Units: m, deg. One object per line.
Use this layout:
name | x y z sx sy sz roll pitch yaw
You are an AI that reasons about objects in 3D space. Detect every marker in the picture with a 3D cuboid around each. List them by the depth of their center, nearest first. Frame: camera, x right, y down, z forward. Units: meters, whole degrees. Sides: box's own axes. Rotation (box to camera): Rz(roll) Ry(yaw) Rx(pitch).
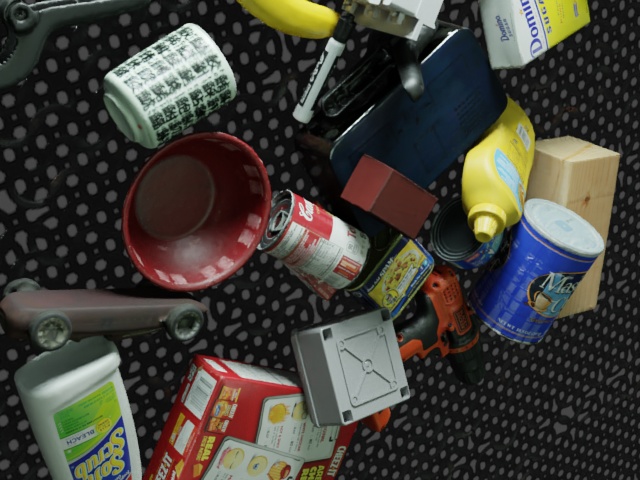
marker | 0.005 -0.174 1.078 0.020 0.020 0.121 7 122 -38

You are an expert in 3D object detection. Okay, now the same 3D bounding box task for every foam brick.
foam brick | 0.071 -0.043 1.088 0.078 0.053 0.051 30 92 -39

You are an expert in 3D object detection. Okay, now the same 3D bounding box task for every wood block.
wood block | 0.299 -0.016 1.337 0.090 0.090 0.206 -10 115 -32

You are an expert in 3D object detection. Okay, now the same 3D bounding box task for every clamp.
clamp | -0.247 -0.190 0.898 0.164 0.036 0.210 38 87 -40
clamp | 0.066 -0.190 1.093 0.039 0.120 0.171 57 39 -37

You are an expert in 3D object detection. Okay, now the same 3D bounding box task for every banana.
banana | -0.047 -0.244 1.021 0.069 0.037 0.197 -53 130 -5

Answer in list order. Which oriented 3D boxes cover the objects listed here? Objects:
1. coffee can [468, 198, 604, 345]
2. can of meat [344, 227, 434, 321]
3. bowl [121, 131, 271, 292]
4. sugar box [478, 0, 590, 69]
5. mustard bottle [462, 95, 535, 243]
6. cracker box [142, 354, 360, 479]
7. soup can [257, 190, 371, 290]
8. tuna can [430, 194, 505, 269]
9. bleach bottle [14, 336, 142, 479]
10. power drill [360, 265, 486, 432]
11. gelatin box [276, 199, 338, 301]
coffee can | 0.251 0.037 1.249 0.102 0.103 0.140 4 126 -37
can of meat | 0.073 0.032 1.215 0.102 0.058 0.083 -51 132 -6
bowl | -0.129 -0.033 1.039 0.161 0.055 0.162 -15 117 -31
sugar box | 0.239 -0.258 1.176 0.175 0.048 0.093 -38 120 -46
mustard bottle | 0.197 -0.070 1.195 0.096 0.058 0.191 55 37 -33
cracker box | -0.071 0.223 1.182 0.213 0.072 0.164 16 100 -40
soup can | -0.007 0.001 1.097 0.102 0.069 0.068 28 91 -24
tuna can | 0.173 -0.009 1.250 0.033 0.086 0.086 29 91 -41
bleach bottle | -0.222 0.219 1.077 0.102 0.068 0.251 -28 125 -23
power drill | 0.115 0.146 1.295 0.187 0.057 0.184 -37 123 -22
gelatin box | -0.002 0.011 1.157 0.073 0.030 0.089 -50 117 -7
